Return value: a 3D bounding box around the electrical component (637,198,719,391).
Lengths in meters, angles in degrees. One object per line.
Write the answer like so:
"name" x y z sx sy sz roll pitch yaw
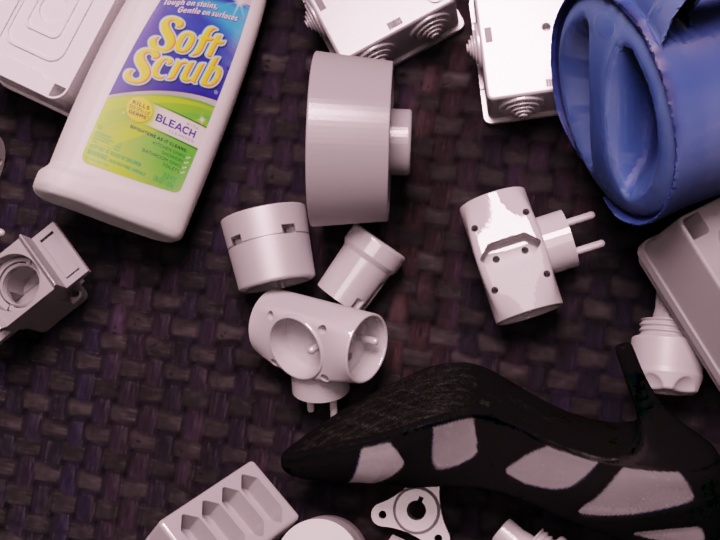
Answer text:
"electrical component" 0.237 0.006 0.621 0.109 0.056 0.108 -24 77 -22

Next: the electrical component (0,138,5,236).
"electrical component" -0.274 -0.029 0.723 0.074 0.052 0.138 22 85 11

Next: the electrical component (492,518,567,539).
"electrical component" 0.108 0.175 0.639 0.062 0.048 0.048 39 88 19

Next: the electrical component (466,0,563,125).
"electrical component" 0.118 -0.146 0.686 0.100 0.048 0.099 -7 81 6

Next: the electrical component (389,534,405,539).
"electrical component" 0.048 0.195 0.644 0.081 0.043 0.043 22 85 11

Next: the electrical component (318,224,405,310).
"electrical component" 0.000 0.000 0.685 0.040 0.040 0.046 36 93 12

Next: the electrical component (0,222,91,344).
"electrical component" -0.214 0.012 0.702 0.081 0.064 0.042 -38 79 1

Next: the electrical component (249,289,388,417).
"electrical component" -0.026 0.057 0.672 0.077 0.044 0.079 13 117 34

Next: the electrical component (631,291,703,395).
"electrical component" 0.186 0.043 0.648 0.043 0.043 0.062 5 80 9

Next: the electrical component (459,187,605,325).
"electrical component" 0.111 -0.014 0.668 0.079 0.043 0.077 -18 79 5

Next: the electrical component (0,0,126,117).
"electrical component" -0.197 -0.167 0.731 0.078 0.057 0.113 26 85 11

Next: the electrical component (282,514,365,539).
"electrical component" -0.032 0.217 0.637 0.052 0.073 0.138 9 82 10

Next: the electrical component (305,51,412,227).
"electrical component" 0.002 -0.080 0.665 0.060 0.108 0.108 2 81 3

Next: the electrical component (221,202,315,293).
"electrical component" -0.057 -0.013 0.688 0.055 0.055 0.047 -13 83 6

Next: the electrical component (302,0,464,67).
"electrical component" 0.009 -0.183 0.708 0.100 0.048 0.099 -28 78 3

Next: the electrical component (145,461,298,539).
"electrical component" -0.094 0.170 0.659 0.047 0.083 0.075 48 128 12
